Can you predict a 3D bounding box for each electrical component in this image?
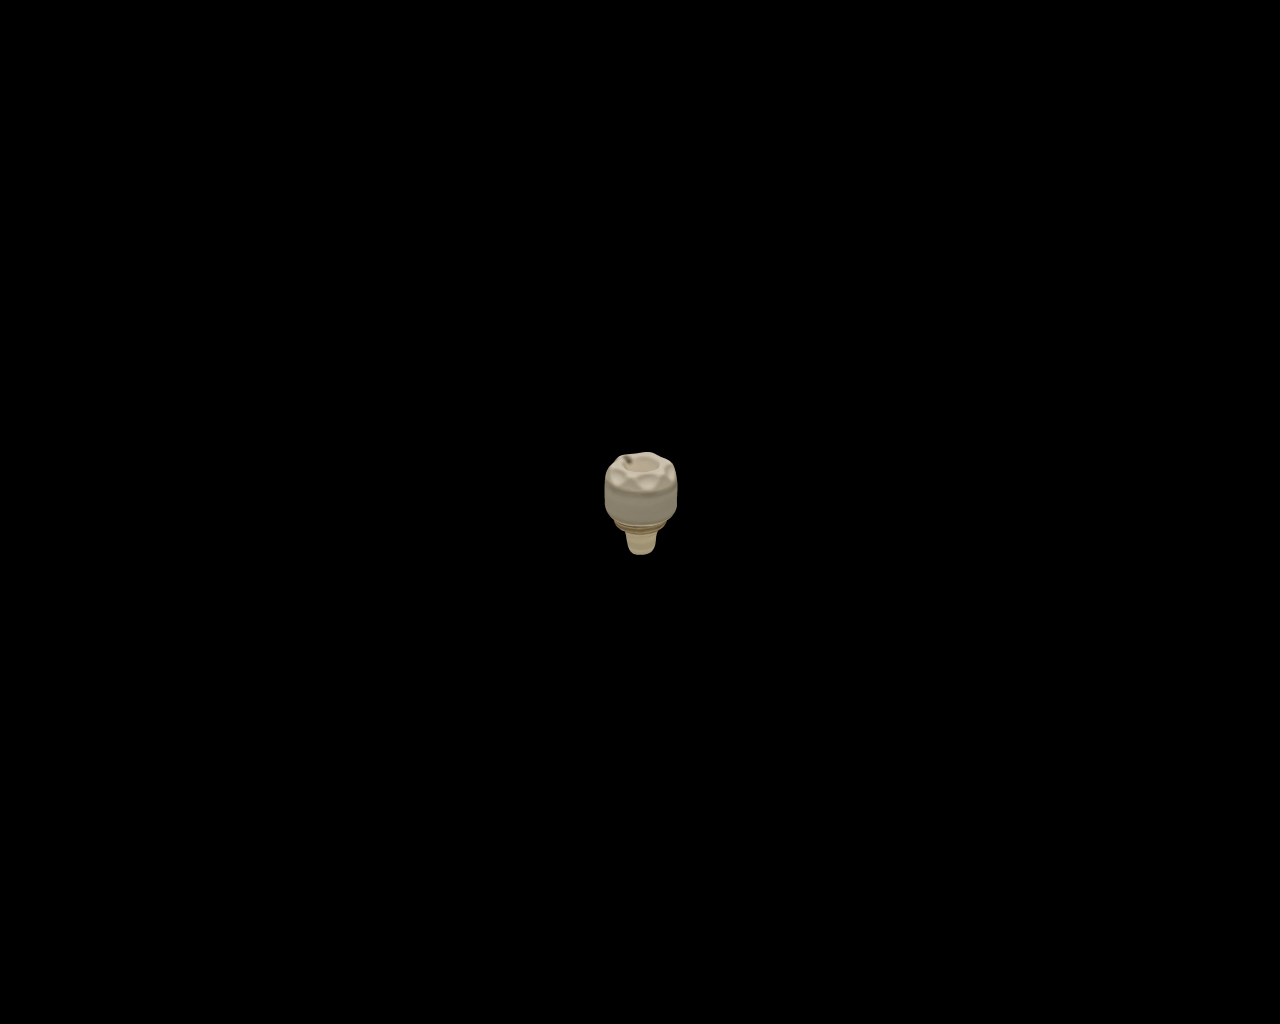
[{"bbox_3d":[0.001,-0.003,0.650,0.043,0.062,0.043,0,27,0],"label":"electrical component"}]
